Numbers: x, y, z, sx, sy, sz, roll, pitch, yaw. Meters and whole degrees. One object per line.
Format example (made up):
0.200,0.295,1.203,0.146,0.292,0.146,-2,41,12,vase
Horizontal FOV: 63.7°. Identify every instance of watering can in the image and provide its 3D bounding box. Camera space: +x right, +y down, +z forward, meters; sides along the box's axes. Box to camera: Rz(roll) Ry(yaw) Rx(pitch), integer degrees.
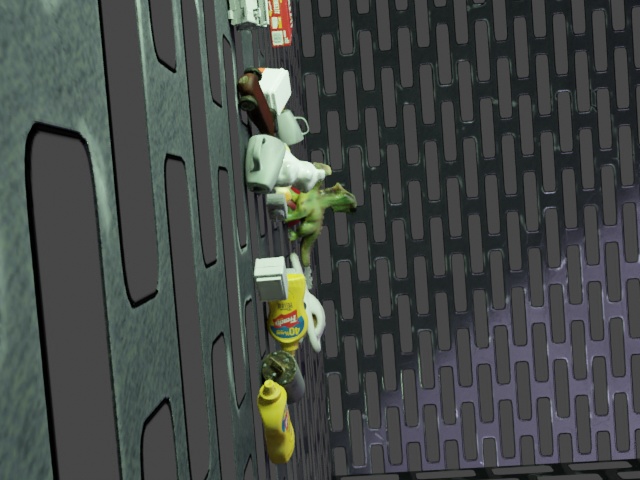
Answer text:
-0.046,0.228,1.822,0.221,0.104,0.352,80,-3,-74,watering can

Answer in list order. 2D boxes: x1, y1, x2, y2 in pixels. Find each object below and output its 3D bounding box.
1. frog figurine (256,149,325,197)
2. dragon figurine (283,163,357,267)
-0.069,-0.164,1.193,0.139,0.159,0.121,-83,167,-78,frog figurine
0.005,-0.086,1.702,0.125,0.242,0.401,-94,169,-51,dragon figurine
